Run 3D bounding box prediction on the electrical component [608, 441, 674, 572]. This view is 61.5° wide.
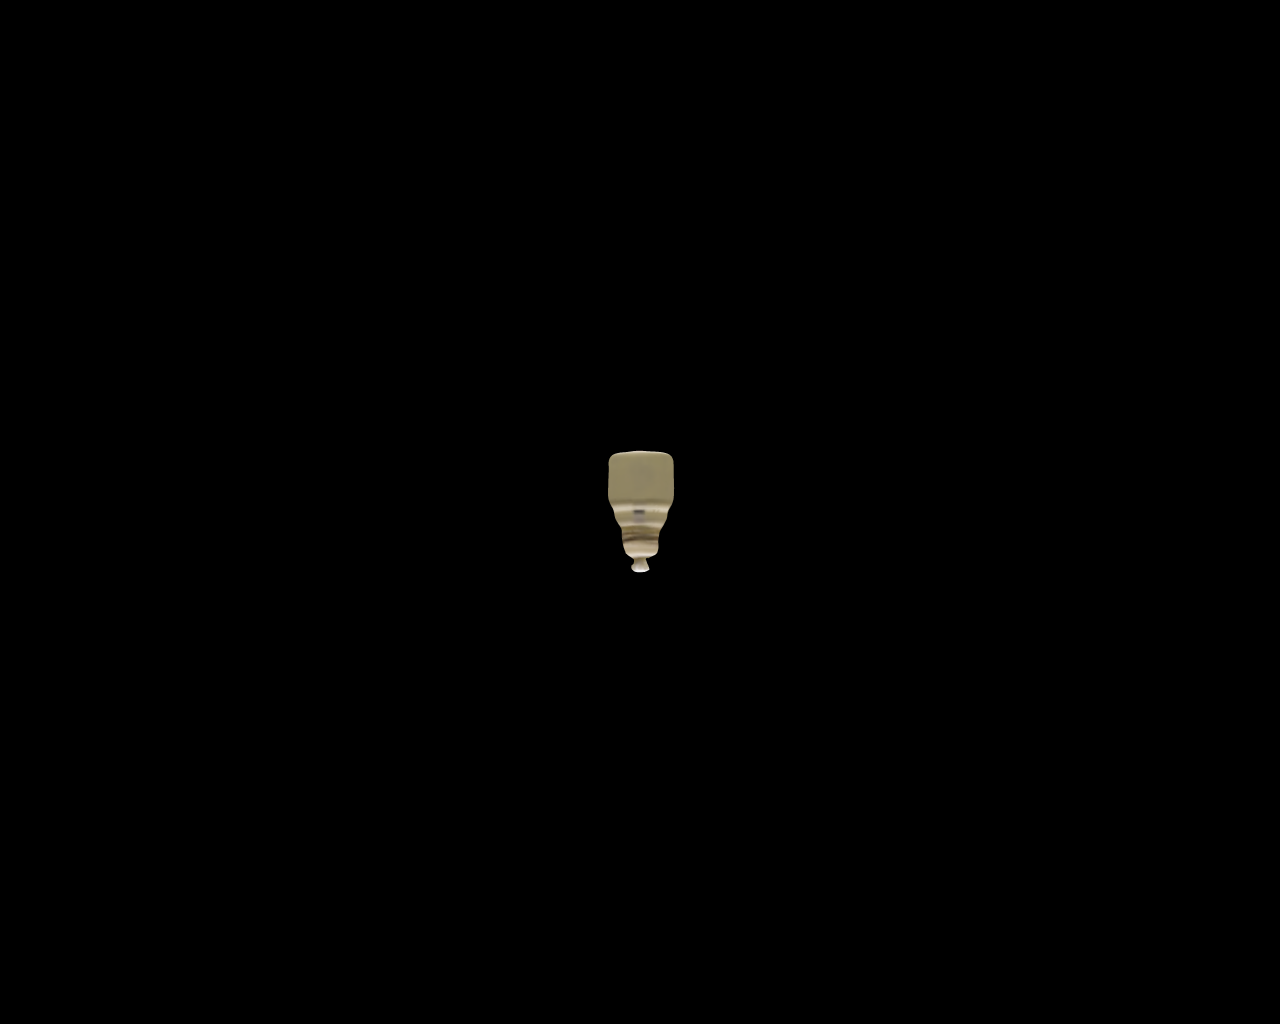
[{"bbox_3d":[0.001,-0.003,0.650,0.040,0.078,0.040,0,-3,0],"label":"electrical component"}]
